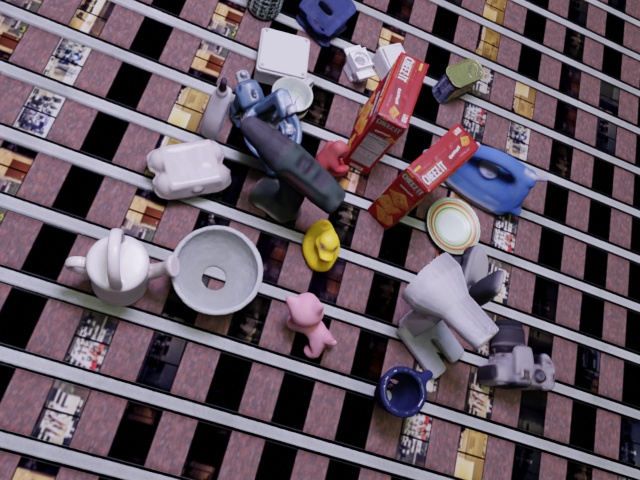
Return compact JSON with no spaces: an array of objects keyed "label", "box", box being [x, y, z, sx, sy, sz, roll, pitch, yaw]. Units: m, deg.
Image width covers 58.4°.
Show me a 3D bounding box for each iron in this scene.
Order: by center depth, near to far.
[{"label":"iron","box":[0.366,-0.161,1.267,0.258,0.141,0.119,27,67,-7]}]

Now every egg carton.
[{"label":"egg carton","box":[-0.251,-0.134,1.104,0.150,0.069,0.107,-15,77,-21]}]

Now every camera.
[{"label":"camera","box":[0.405,0.235,1.171,0.143,0.100,0.137,9,70,-14]}]

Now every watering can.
[{"label":"watering can","box":[-0.327,0.041,0.955,0.173,0.193,0.101,-18,78,-22]}]

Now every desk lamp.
[{"label":"desk lamp","box":[0.233,0.144,1.085,0.118,0.213,0.203,-34,85,-24]}]

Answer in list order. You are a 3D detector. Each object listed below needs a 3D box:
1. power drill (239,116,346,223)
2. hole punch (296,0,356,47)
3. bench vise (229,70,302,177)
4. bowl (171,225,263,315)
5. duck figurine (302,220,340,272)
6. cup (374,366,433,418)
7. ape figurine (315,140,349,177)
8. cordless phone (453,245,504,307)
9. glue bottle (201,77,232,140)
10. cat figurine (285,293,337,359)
[{"label":"power drill","box":[-0.068,-0.116,1.080,0.230,0.208,0.076,33,66,-4]},{"label":"hole punch","box":[0.014,-0.517,1.302,0.108,0.091,0.101,46,66,1]},{"label":"bench vise","box":[-0.113,-0.244,1.102,0.207,0.219,0.122,46,66,1]},{"label":"bowl","box":[-0.192,0.063,1.055,0.168,0.074,0.167,5,71,-16]},{"label":"duck figurine","box":[0.010,0.004,1.132,0.078,0.086,0.104,8,70,-14]},{"label":"cup","box":[0.151,0.281,1.079,0.118,0.094,0.091,-28,82,-23]},{"label":"ape figurine","box":[0.032,-0.176,1.195,0.076,0.092,0.078,-4,74,-18]},{"label":"cordless phone","box":[0.329,0.074,1.155,0.094,0.184,0.148,22,67,-9]},{"label":"glue bottle","box":[-0.195,-0.264,1.108,0.037,0.173,0.078,23,67,-8]},{"label":"cat figurine","box":[-0.014,0.150,1.059,0.067,0.117,0.128,-35,85,-24]}]
